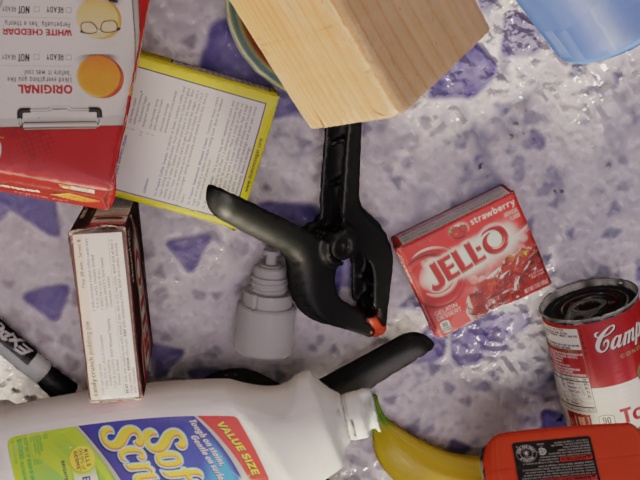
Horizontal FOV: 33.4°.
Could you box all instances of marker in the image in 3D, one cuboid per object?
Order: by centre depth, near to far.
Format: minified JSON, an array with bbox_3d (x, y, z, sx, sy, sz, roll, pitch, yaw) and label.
[{"bbox_3d":[-0.209,0.069,0.714,0.020,0.020,0.121,-44,105,6],"label":"marker"}]

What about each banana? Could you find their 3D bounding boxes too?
[{"bbox_3d":[0.121,0.161,0.768,0.197,0.037,0.070,10,105,-9],"label":"banana"}]

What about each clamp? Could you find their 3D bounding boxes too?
[{"bbox_3d":[-0.005,0.001,0.687,0.120,0.039,0.171,-28,118,-21],"label":"clamp"},{"bbox_3d":[-0.023,0.128,0.732,0.210,0.036,0.164,12,93,1],"label":"clamp"}]

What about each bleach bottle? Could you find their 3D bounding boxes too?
[{"bbox_3d":[-0.088,0.129,0.686,0.251,0.068,0.102,-13,94,3],"label":"bleach bottle"}]

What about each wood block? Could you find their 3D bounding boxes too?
[{"bbox_3d":[-0.007,-0.173,0.590,0.090,0.091,0.206,-45,114,-26],"label":"wood block"}]

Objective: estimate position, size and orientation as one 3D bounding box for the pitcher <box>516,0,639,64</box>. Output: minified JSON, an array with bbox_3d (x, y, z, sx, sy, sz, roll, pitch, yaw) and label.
[{"bbox_3d":[0.116,-0.221,0.624,0.242,0.149,0.144,51,62,-19],"label":"pitcher"}]

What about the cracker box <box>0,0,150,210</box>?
[{"bbox_3d":[-0.178,-0.137,0.596,0.164,0.072,0.213,10,79,-9],"label":"cracker box"}]

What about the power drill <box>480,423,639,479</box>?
[{"bbox_3d":[0.180,0.200,0.733,0.184,0.057,0.187,-7,136,1],"label":"power drill"}]

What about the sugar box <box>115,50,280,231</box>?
[{"bbox_3d":[-0.123,-0.074,0.672,0.176,0.048,0.093,16,101,-7],"label":"sugar box"}]

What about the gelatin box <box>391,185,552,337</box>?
[{"bbox_3d":[0.103,0.015,0.730,0.089,0.030,0.073,-26,106,0],"label":"gelatin box"}]

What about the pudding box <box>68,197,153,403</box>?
[{"bbox_3d":[-0.130,0.035,0.677,0.039,0.090,0.113,-7,105,-4],"label":"pudding box"}]

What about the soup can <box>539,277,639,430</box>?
[{"bbox_3d":[0.196,0.086,0.740,0.068,0.068,0.102,-17,106,-2],"label":"soup can"}]
